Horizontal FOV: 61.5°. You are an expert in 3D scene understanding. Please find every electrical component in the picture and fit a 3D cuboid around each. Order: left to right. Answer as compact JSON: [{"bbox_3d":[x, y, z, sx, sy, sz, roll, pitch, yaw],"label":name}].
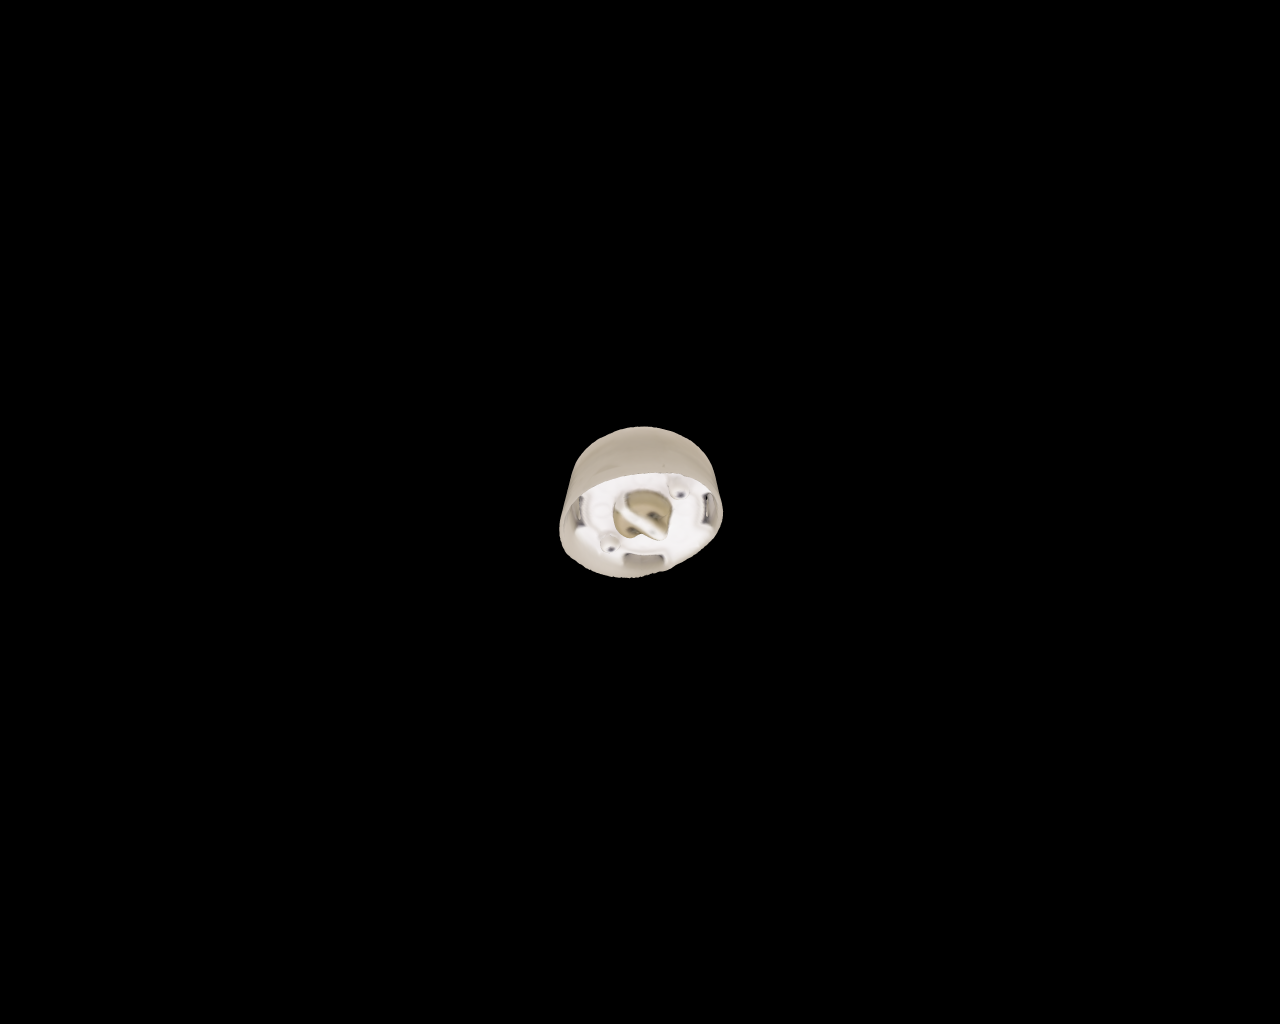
[{"bbox_3d":[0.001,-0.003,0.650,0.099,0.099,0.064,0,41,0],"label":"electrical component"}]
